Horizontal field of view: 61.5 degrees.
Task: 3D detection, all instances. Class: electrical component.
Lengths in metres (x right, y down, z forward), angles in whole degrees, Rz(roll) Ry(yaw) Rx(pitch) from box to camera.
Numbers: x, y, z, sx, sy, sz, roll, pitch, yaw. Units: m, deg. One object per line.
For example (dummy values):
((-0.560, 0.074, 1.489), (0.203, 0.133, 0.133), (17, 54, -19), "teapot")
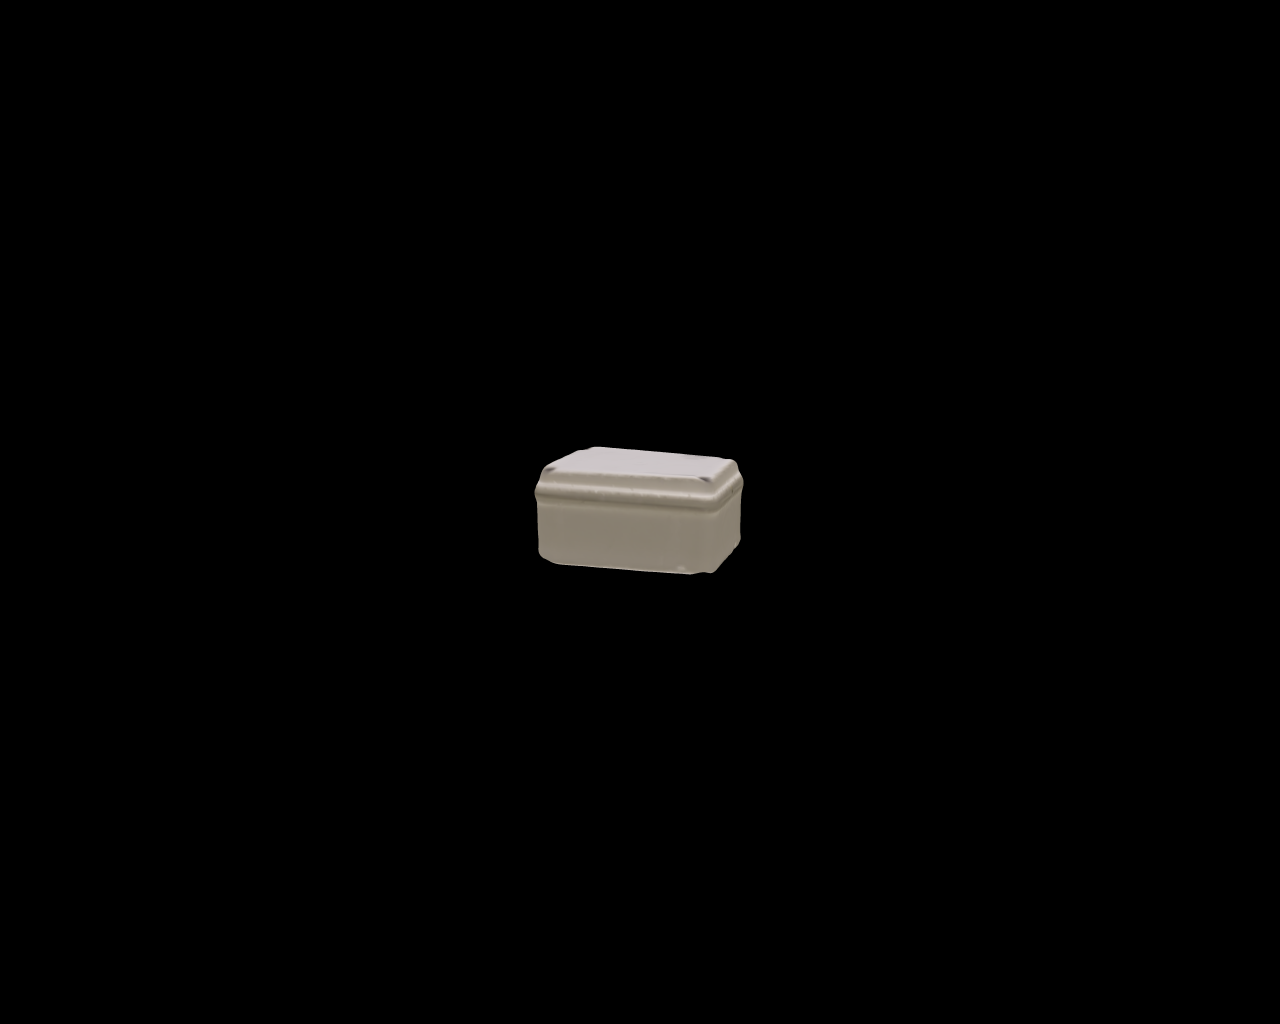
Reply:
((0.001, -0.003, 0.650), (0.113, 0.057, 0.078), (5, 16, 18), "electrical component")
